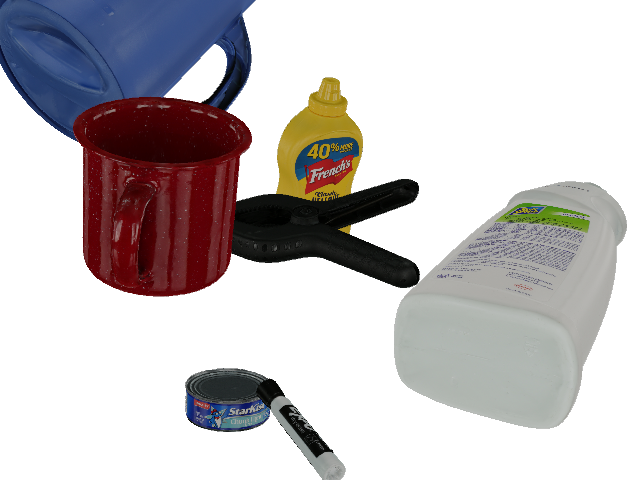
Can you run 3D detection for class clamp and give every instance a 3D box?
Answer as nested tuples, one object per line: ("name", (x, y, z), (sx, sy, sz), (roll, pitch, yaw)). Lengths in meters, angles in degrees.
("clamp", (-0.006, -0.016, 0.966), (0.210, 0.036, 0.164), (5, 30, 10))

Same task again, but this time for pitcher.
("pitcher", (-0.124, -0.186, 0.848), (0.145, 0.149, 0.242), (21, 53, 28))

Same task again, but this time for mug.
("mug", (-0.088, -0.017, 0.566), (0.093, 0.081, 0.117), (8, 28, 1))

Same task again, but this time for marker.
("marker", (-0.018, 0.144, 0.821), (0.020, 0.020, 0.121), (0, 26, -31))

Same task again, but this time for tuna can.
("tuna can", (-0.092, 0.158, 1.059), (0.086, 0.034, 0.086), (3, 14, -1))

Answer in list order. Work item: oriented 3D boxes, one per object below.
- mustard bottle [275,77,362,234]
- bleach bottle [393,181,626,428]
("mustard bottle", (-0.002, -0.084, 1.155), (0.096, 0.192, 0.058), (-8, 33, -28))
("bleach bottle", (0.137, 0.018, 0.640), (0.103, 0.068, 0.250), (12, 26, 26))
